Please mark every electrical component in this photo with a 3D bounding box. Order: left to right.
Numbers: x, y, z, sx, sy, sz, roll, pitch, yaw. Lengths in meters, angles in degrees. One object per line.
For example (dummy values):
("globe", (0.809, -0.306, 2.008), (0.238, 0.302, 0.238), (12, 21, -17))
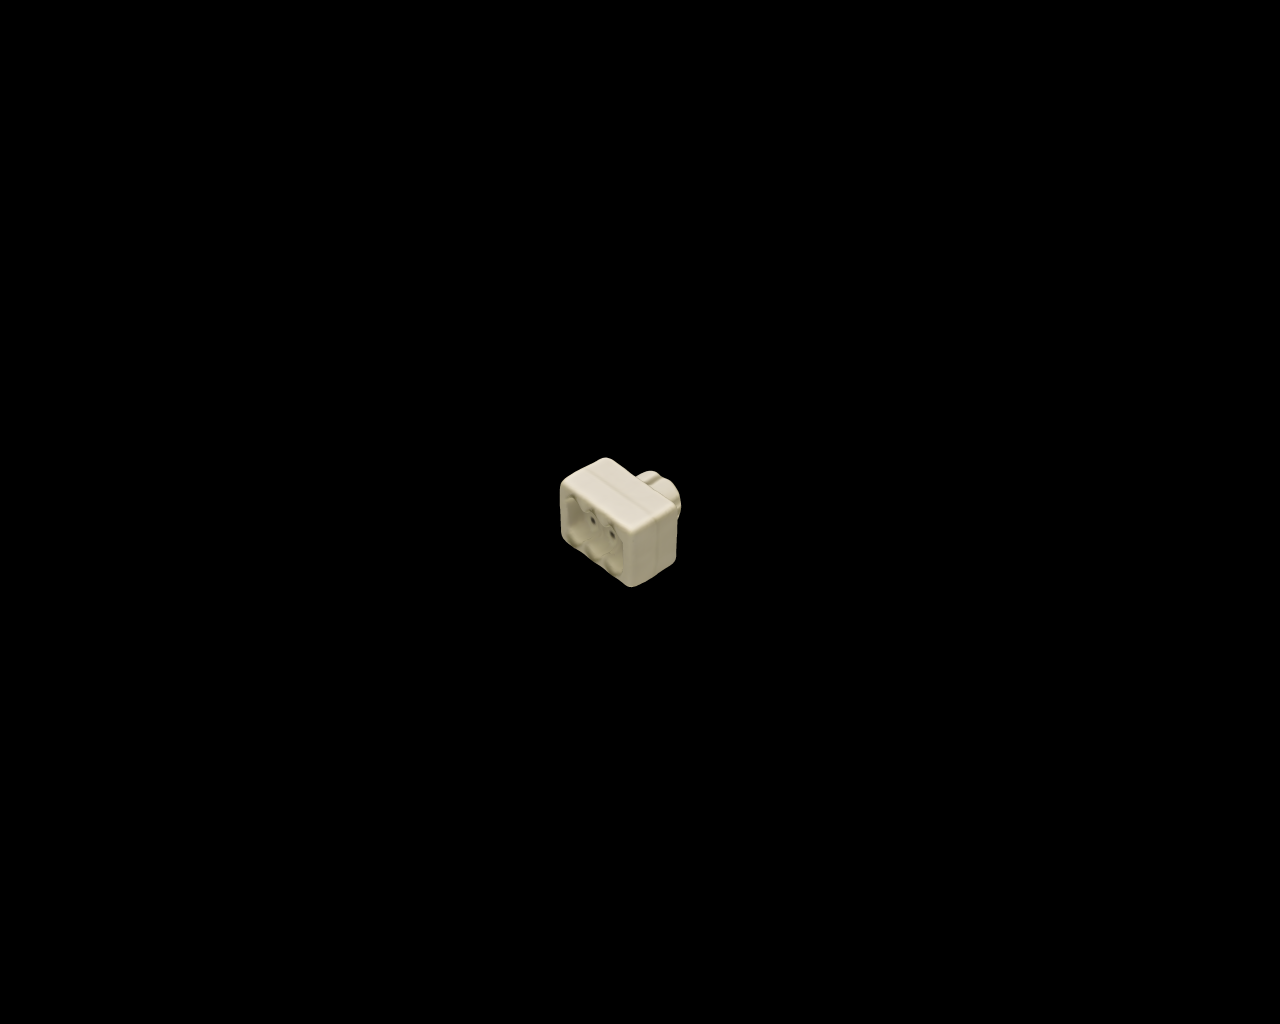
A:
("electrical component", (0.001, -0.003, 0.650), (0.077, 0.047, 0.066), (-31, 49, -31))
